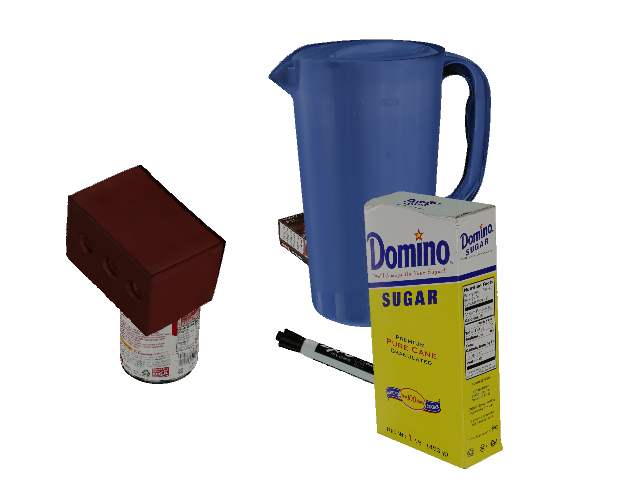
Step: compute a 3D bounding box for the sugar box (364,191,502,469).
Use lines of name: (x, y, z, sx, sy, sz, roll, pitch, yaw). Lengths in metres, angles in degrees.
sugar box: (0.077, 0.059, 0.738, 0.048, 0.176, 0.094, -17, 18, -36)

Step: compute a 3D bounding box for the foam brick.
foam brick: (-0.101, 0.005, 0.610, 0.078, 0.053, 0.051, 40, 48, 24)

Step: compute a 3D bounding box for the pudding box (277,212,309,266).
pudding box: (0.019, -0.007, 1.268, 0.113, 0.039, 0.090, -19, 31, -27)

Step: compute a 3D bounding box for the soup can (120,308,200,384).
soup can: (-0.134, 0.061, 0.892, 0.068, 0.102, 0.068, 5, 33, -3)

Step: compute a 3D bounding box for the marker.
marker: (0.013, 0.114, 1.032, 0.121, 0.020, 0.020, 21, 4, 12)

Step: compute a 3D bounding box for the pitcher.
pitcher: (0.053, -0.053, 0.936, 0.149, 0.243, 0.144, 14, 24, 40)
